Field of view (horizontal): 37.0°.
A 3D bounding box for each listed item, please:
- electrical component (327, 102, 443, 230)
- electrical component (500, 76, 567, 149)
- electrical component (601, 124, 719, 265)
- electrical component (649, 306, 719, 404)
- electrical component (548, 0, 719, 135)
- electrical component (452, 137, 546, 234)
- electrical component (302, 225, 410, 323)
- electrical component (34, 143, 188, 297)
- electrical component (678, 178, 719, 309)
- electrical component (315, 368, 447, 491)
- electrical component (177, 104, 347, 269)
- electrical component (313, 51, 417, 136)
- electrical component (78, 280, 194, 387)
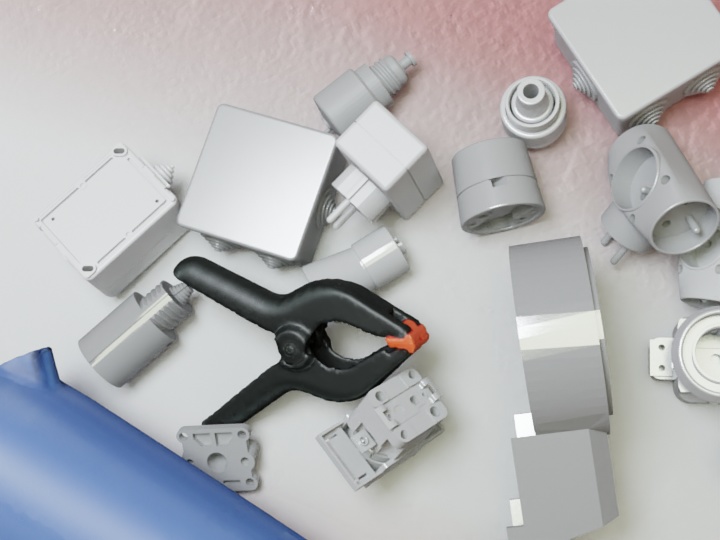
[{"bbox_3d":[0.007,-0.056,0.698,0.075,0.083,0.047,-46,75,1],"label":"electrical component"},{"bbox_3d":[0.112,-0.105,0.697,0.043,0.062,0.043,-2,79,11],"label":"electrical component"},{"bbox_3d":[0.177,-0.038,0.673,0.079,0.044,0.077,-57,30,33],"label":"electrical component"},{"bbox_3d":[0.216,0.053,0.649,0.078,0.057,0.058,0,80,12],"label":"electrical component"},{"bbox_3d":[0.182,-0.147,0.697,0.100,0.048,0.099,-31,75,5],"label":"electrical component"},{"bbox_3d":[0.088,-0.055,0.697,0.055,0.055,0.047,-13,74,9],"label":"electrical component"},{"bbox_3d":[0.000,0.000,0.712,0.065,0.044,0.044,-32,75,0],"label":"electrical component"},{"bbox_3d":[-0.163,-0.037,0.745,0.096,0.061,0.062,-43,74,-7],"label":"electrical component"},{"bbox_3d":[0.236,-0.014,0.650,0.044,0.079,0.077,18,82,-27],"label":"electrical component"},{"bbox_3d":[0.018,0.096,0.671,0.081,0.063,0.042,-27,70,-38],"label":"electrical component"},{"bbox_3d":[-0.064,-0.055,0.730,0.100,0.048,0.099,17,84,14],"label":"electrical component"},{"bbox_3d":[0.005,-0.121,0.733,0.078,0.040,0.040,-37,75,2],"label":"electrical component"},{"bbox_3d":[-0.147,0.037,0.733,0.081,0.043,0.043,-41,75,2],"label":"electrical component"}]
